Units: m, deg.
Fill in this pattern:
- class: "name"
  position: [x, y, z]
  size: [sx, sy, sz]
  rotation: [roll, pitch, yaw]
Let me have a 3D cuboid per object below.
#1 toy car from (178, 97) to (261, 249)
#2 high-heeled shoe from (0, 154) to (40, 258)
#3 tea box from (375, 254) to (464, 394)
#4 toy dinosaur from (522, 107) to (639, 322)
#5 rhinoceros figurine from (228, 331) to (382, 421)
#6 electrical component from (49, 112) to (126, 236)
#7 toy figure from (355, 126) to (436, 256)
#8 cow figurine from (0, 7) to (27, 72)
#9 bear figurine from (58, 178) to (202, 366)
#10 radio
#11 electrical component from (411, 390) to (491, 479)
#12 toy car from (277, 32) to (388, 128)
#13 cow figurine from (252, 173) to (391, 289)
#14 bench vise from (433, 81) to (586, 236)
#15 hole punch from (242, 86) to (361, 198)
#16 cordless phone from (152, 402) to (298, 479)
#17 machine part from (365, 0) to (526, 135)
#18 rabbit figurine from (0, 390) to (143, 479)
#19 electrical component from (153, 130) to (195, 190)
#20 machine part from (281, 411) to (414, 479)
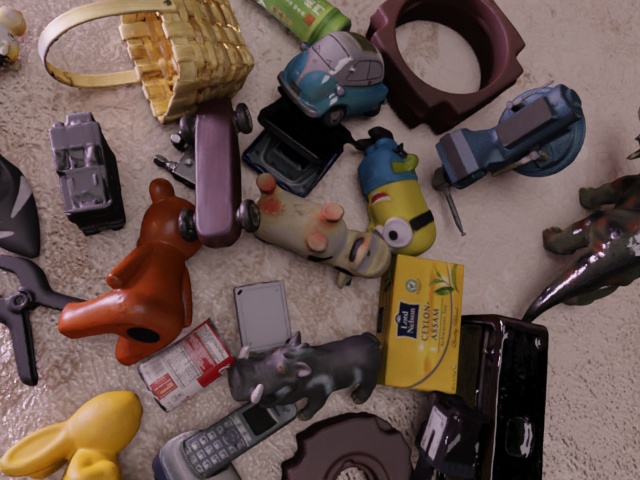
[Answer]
- class: "toy car"
  position: [-0.122, -0.083, 0.652]
  size: [0.089, 0.053, 0.202]
  rotation: [-12, 65, 11]
- class: "high-heeled shoe"
  position: [-0.415, -0.088, 0.612]
  size: [0.086, 0.145, 0.249]
  rotation: [-42, 86, -15]
- class: "tea box"
  position: [0.129, 0.111, 0.712]
  size: [0.098, 0.068, 0.169]
  rotation: [8, 77, -10]
- class: "toy dinosaur"
  position: [0.422, -0.020, 0.733]
  size: [0.131, 0.192, 0.405]
  rotation: [36, 73, 1]
- class: "rhinoceros figurine"
  position: [-0.014, 0.159, 0.643]
  size: [0.190, 0.112, 0.073]
  rotation: [-6, 50, -19]
- class: "electrical component"
  position: [-0.280, -0.082, 0.652]
  size: [0.058, 0.115, 0.134]
  rotation: [-11, 82, -15]
- class: "toy figure"
  position: [0.105, -0.064, 0.740]
  size: [0.089, 0.082, 0.180]
  rotation: [-10, 77, -14]
- class: "cow figurine"
  position: [-0.444, -0.227, 0.677]
  size: [0.167, 0.068, 0.098]
  rotation: [-28, 90, -12]
- class: "bear figurine"
  position: [-0.209, 0.033, 0.653]
  size: [0.132, 0.120, 0.196]
  rotation: [-22, 48, 25]
- class: "radio"
  position: [0.215, 0.210, 0.673]
  size: [0.073, 0.131, 0.229]
  rotation: [11, 76, -11]
- class: "electrical component"
  position: [0.148, 0.246, 0.633]
  size: [0.048, 0.075, 0.119]
  rotation: [16, 88, -14]
- class: "toy car"
  position: [0.033, -0.224, 0.724]
  size: [0.161, 0.103, 0.109]
  rotation: [-15, 61, -36]
- class: "cow figurine"
  position: [-0.001, -0.002, 0.696]
  size: [0.195, 0.127, 0.085]
  rotation: [23, 76, 10]
- class: "bench vise"
  position: [0.280, -0.127, 0.756]
  size: [0.240, 0.223, 0.129]
  rotation: [-7, 59, -44]
- class: "hole punch"
  position: [-0.031, -0.129, 0.733]
  size: [0.142, 0.092, 0.116]
  rotation: [35, 43, 5]
- class: "cordless phone"
  position: [-0.086, 0.268, 0.628]
  size: [0.184, 0.088, 0.147]
  rotation: [-26, 65, -31]
- class: "machine part"
  position: [0.180, -0.275, 0.798]
  size: [0.201, 0.087, 0.201]
  rotation: [-35, 85, -16]
- class: "rabbit figurine"
  position: [-0.256, 0.255, 0.600]
  size: [0.162, 0.121, 0.173]
  rotation: [5, 63, 0]
- class: "electrical component"
  position: [-0.160, -0.108, 0.717]
  size: [0.102, 0.045, 0.078]
  rotation: [34, 73, -1]
- class: "machine part"
  position: [0.040, 0.301, 0.660]
  size: [0.179, 0.056, 0.179]
  rotation: [3, 76, -11]
